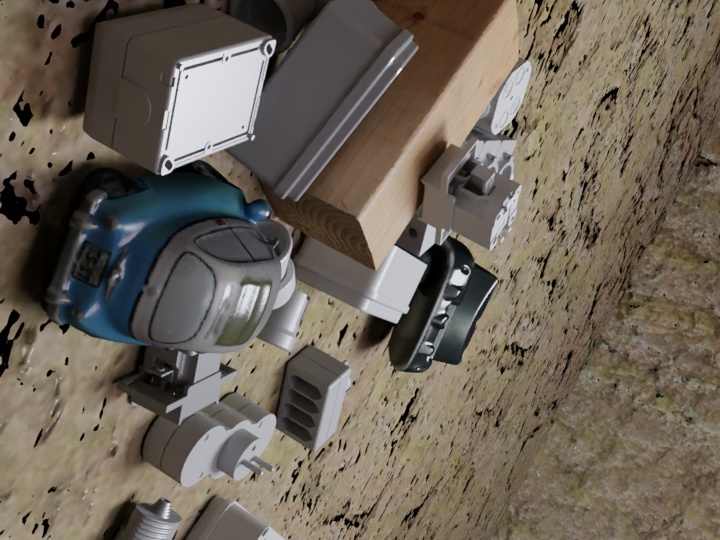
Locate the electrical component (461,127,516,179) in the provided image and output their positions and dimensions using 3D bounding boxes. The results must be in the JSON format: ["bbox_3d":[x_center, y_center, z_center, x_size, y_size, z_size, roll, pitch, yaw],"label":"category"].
[{"bbox_3d":[0.090,-0.090,1.019,0.150,0.062,0.089,-15,130,-64],"label":"electrical component"}]

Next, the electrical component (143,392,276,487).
[{"bbox_3d":[-0.101,0.138,0.833,0.052,0.074,0.138,-65,160,8],"label":"electrical component"}]

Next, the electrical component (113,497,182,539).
[{"bbox_3d":[-0.165,0.210,0.814,0.081,0.043,0.043,-62,160,2],"label":"electrical component"}]

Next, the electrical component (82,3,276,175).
[{"bbox_3d":[-0.092,-0.099,0.557,0.096,0.061,0.061,-33,146,-53],"label":"electrical component"}]

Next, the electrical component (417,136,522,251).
[{"bbox_3d":[0.080,-0.050,0.772,0.042,0.064,0.081,-50,159,-27],"label":"electrical component"}]

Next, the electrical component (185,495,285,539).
[{"bbox_3d":[-0.116,0.260,0.982,0.078,0.057,0.113,-56,160,-16],"label":"electrical component"}]

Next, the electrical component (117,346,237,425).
[{"bbox_3d":[-0.121,0.062,0.727,0.081,0.042,0.063,-26,132,-60],"label":"electrical component"}]

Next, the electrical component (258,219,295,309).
[{"bbox_3d":[-0.069,-0.003,0.766,0.045,0.045,0.055,-50,158,-29],"label":"electrical component"}]

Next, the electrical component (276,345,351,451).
[{"bbox_3d":[-0.034,0.109,0.998,0.076,0.047,0.083,-38,150,-48],"label":"electrical component"}]

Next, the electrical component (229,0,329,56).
[{"bbox_3d":[-0.041,-0.160,0.634,0.065,0.044,0.044,-49,157,-42],"label":"electrical component"}]

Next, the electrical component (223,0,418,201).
[{"bbox_3d":[-0.022,-0.107,0.648,0.108,0.056,0.108,-50,-175,18],"label":"electrical component"}]

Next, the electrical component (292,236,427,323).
[{"bbox_3d":[0.000,0.000,0.892,0.057,0.078,0.113,-65,160,0],"label":"electrical component"}]

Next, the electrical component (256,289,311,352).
[{"bbox_3d":[-0.063,0.036,0.842,0.046,0.040,0.040,-66,161,-6],"label":"electrical component"}]

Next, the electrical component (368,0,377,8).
[{"bbox_3d":[-0.010,-0.156,0.719,0.040,0.040,0.046,-50,164,-30],"label":"electrical component"}]

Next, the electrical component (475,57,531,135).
[{"bbox_3d":[0.119,-0.169,0.999,0.080,0.051,0.080,-50,157,-30],"label":"electrical component"}]

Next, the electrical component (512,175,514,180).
[{"bbox_3d":[0.133,-0.081,1.141,0.078,0.058,0.057,-61,163,-3],"label":"electrical component"}]
